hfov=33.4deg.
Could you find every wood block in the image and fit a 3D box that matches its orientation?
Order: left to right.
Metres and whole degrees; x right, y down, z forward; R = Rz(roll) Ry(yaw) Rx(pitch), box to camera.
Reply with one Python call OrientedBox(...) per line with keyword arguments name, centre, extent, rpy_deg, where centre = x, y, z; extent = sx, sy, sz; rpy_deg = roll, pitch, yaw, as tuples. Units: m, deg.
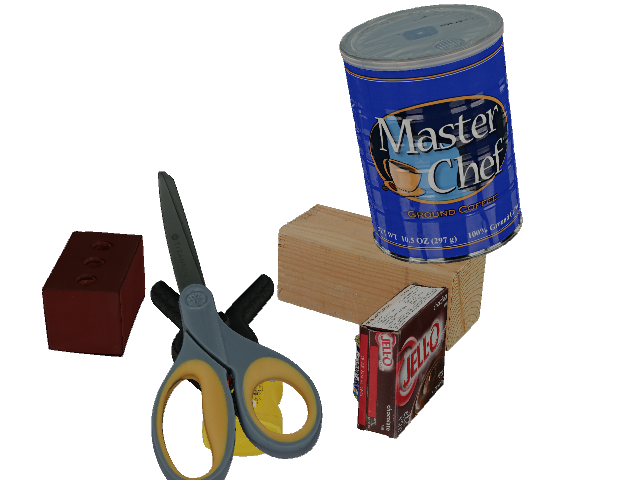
OrientedBox(name="wood block", centre=(0.063, 0.037, 1.154), extent=(0.206, 0.091, 0.090), rpy_deg=(16, 28, 26))

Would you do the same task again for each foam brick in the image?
OrientedBox(name="foam brick", centre=(-0.154, 0.036, 0.736), extent=(0.053, 0.051, 0.078), rpy_deg=(4, 31, 1))

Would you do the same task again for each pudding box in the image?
OrientedBox(name="pudding box", centre=(0.067, 0.093, 0.855), extent=(0.039, 0.090, 0.113), rpy_deg=(9, 20, 22))

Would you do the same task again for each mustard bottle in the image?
OrientedBox(name="mustard bottle", centre=(-0.096, 0.193, 1.347), extent=(0.096, 0.058, 0.191), rpy_deg=(-1, 26, -1))

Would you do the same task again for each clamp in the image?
OrientedBox(name="clamp", centre=(-0.109, 0.084, 0.995), extent=(0.120, 0.039, 0.171), rpy_deg=(-4, 29, 5))

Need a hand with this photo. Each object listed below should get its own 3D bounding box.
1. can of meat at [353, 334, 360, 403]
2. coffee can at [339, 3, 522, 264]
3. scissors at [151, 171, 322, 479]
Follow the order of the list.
OrientedBox(name="can of meat", centre=(0.094, 0.168, 1.402), extent=(0.102, 0.084, 0.057), rpy_deg=(-5, 25, -19))
OrientedBox(name="coffee can", centre=(0.074, -0.070, 0.696), extent=(0.103, 0.140, 0.103), rpy_deg=(-9, 28, 5))
OrientedBox(name="scissors", centre=(-0.048, 0.041, 0.578), extent=(0.096, 0.201, 0.016), rpy_deg=(1, -35, -1))
